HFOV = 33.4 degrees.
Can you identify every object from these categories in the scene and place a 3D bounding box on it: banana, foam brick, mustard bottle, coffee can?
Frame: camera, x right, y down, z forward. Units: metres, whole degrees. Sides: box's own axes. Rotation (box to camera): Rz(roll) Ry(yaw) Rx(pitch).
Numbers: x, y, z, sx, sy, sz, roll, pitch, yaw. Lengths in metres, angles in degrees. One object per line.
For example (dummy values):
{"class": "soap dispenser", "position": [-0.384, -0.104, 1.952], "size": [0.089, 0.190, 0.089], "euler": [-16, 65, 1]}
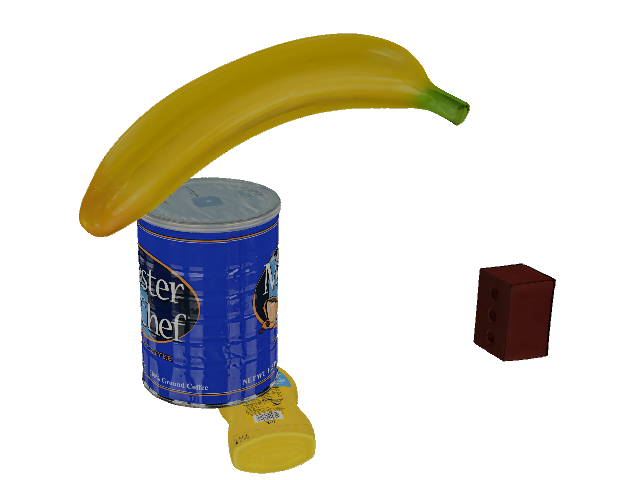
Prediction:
{"class": "banana", "position": [-0.028, -0.060, 0.513], "size": [0.197, 0.070, 0.037], "euler": [-20, -39, -15]}
{"class": "foam brick", "position": [0.180, 0.067, 0.995], "size": [0.051, 0.078, 0.053], "euler": [-7, 19, -26]}
{"class": "mustard bottle", "position": [-0.072, 0.192, 1.260], "size": [0.096, 0.058, 0.192], "euler": [-9, 29, -11]}
{"class": "coffee can", "position": [-0.081, 0.036, 0.776], "size": [0.103, 0.140, 0.103], "euler": [1, 21, -1]}
